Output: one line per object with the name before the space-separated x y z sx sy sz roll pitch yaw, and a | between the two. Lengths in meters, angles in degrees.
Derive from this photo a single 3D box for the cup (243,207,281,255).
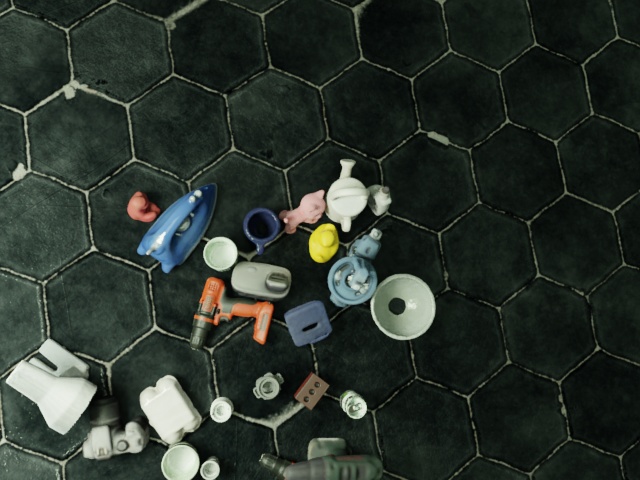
cup | -0.146 -0.017 1.443 0.092 0.095 0.118 3 83 -6

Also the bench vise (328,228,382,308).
bench vise | 0.088 0.062 1.397 0.121 0.219 0.207 10 82 -5

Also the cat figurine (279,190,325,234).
cat figurine | -0.039 -0.073 1.450 0.128 0.117 0.067 -28 87 -8

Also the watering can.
watering can | 0.066 -0.112 1.428 0.101 0.194 0.173 -21 86 -8

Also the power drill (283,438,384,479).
power drill | 0.025 0.525 1.341 0.229 0.208 0.076 1 83 -6

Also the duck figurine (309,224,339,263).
duck figurine | 0.013 0.005 1.463 0.077 0.086 0.105 19 82 -3

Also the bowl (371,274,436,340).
bowl | 0.207 0.172 1.470 0.167 0.074 0.167 1 83 -6

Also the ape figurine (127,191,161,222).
ape figurine | -0.443 -0.085 1.420 0.076 0.092 0.078 -12 85 -7

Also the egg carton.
egg carton | -0.362 0.411 1.382 0.107 0.069 0.150 -35 88 -9

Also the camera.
camera | -0.488 0.438 1.349 0.143 0.100 0.137 -8 84 -7

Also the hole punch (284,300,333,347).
hole punch | -0.026 0.209 1.432 0.109 0.091 0.101 -23 86 -8

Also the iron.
iron | -0.339 -0.051 1.403 0.118 0.141 0.258 35 81 -1

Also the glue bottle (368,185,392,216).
glue bottle | 0.153 -0.111 1.448 0.037 0.173 0.078 -31 87 -8

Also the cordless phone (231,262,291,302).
cordless phone | -0.141 0.097 1.385 0.147 0.185 0.094 7 83 -5

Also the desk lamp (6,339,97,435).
desk lamp | -0.599 0.329 1.293 0.203 0.213 0.118 36 81 -1
